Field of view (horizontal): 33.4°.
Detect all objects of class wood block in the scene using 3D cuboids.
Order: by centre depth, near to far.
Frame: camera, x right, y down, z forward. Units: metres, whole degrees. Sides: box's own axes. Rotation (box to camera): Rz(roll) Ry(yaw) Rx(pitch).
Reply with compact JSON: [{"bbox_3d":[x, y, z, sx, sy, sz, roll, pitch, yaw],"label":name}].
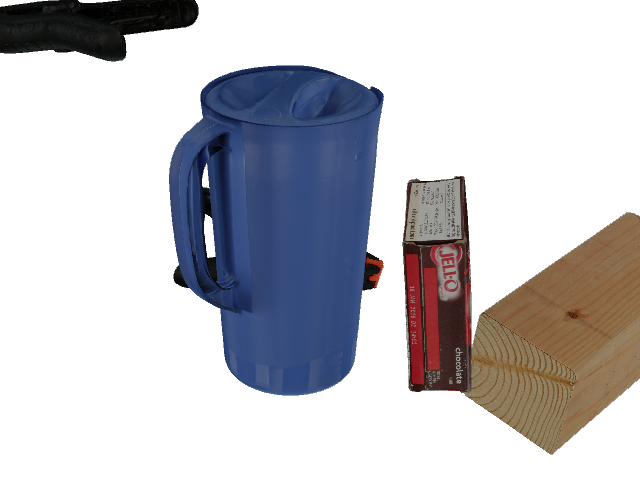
[{"bbox_3d":[0.220,0.068,0.864,0.205,0.090,0.091,-28,48,-36],"label":"wood block"}]

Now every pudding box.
[{"bbox_3d":[0.068,0.022,0.612,0.039,0.090,0.113,-1,21,5],"label":"pudding box"}]

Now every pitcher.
[{"bbox_3d":[-0.031,-0.002,0.820,0.149,0.243,0.145,1,27,0],"label":"pitcher"}]

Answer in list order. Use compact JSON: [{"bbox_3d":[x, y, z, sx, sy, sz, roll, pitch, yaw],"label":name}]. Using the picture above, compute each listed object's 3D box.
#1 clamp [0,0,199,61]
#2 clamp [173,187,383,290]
[{"bbox_3d":[-0.179,-0.163,0.799,0.172,0.039,0.120,11,23,29],"label":"clamp"},{"bbox_3d":[-0.043,0.017,1.060,0.210,0.036,0.164,16,32,0],"label":"clamp"}]
